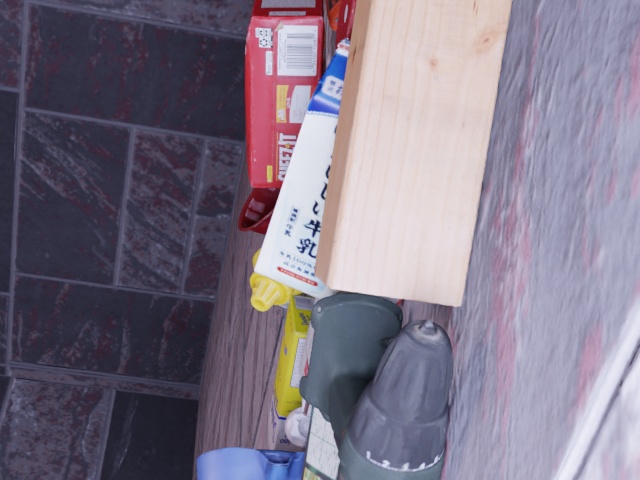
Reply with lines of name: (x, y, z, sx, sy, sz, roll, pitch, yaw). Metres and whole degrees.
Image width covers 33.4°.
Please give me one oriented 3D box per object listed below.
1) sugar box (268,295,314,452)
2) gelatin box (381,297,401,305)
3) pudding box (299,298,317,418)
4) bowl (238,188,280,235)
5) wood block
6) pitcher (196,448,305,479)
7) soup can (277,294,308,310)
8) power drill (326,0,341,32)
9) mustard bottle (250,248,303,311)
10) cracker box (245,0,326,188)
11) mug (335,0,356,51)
sugar box: (-0.027, 0.161, 1.231, 0.093, 0.048, 0.176, -99, 21, -65)
gelatin box: (0.060, 0.000, 0.841, 0.089, 0.030, 0.073, 112, 165, -57)
pudding box: (0.008, 0.110, 1.067, 0.090, 0.039, 0.113, -97, 19, -65)
bowl: (-0.029, -0.060, 1.297, 0.162, 0.055, 0.162, -45, 18, 19)
wood block: (0.058, -0.067, 0.714, 0.091, 0.090, 0.206, -142, 61, -82)
pitcher: (-0.058, 0.326, 1.007, 0.149, 0.145, 0.243, 36, -131, -51)
soup can: (-0.038, 0.045, 1.343, 0.102, 0.068, 0.068, -124, 43, -77)
power drill: (0.063, -0.275, 0.921, 0.184, 0.057, 0.188, -92, 22, -58)
mustard bottle: (-0.015, -0.004, 1.010, 0.096, 0.058, 0.191, -43, 12, 49)
cracker box: (-0.032, -0.166, 1.033, 0.213, 0.072, 0.164, -91, 2, -62)
mug: (0.061, -0.183, 0.835, 0.093, 0.081, 0.117, -92, 13, -54)
